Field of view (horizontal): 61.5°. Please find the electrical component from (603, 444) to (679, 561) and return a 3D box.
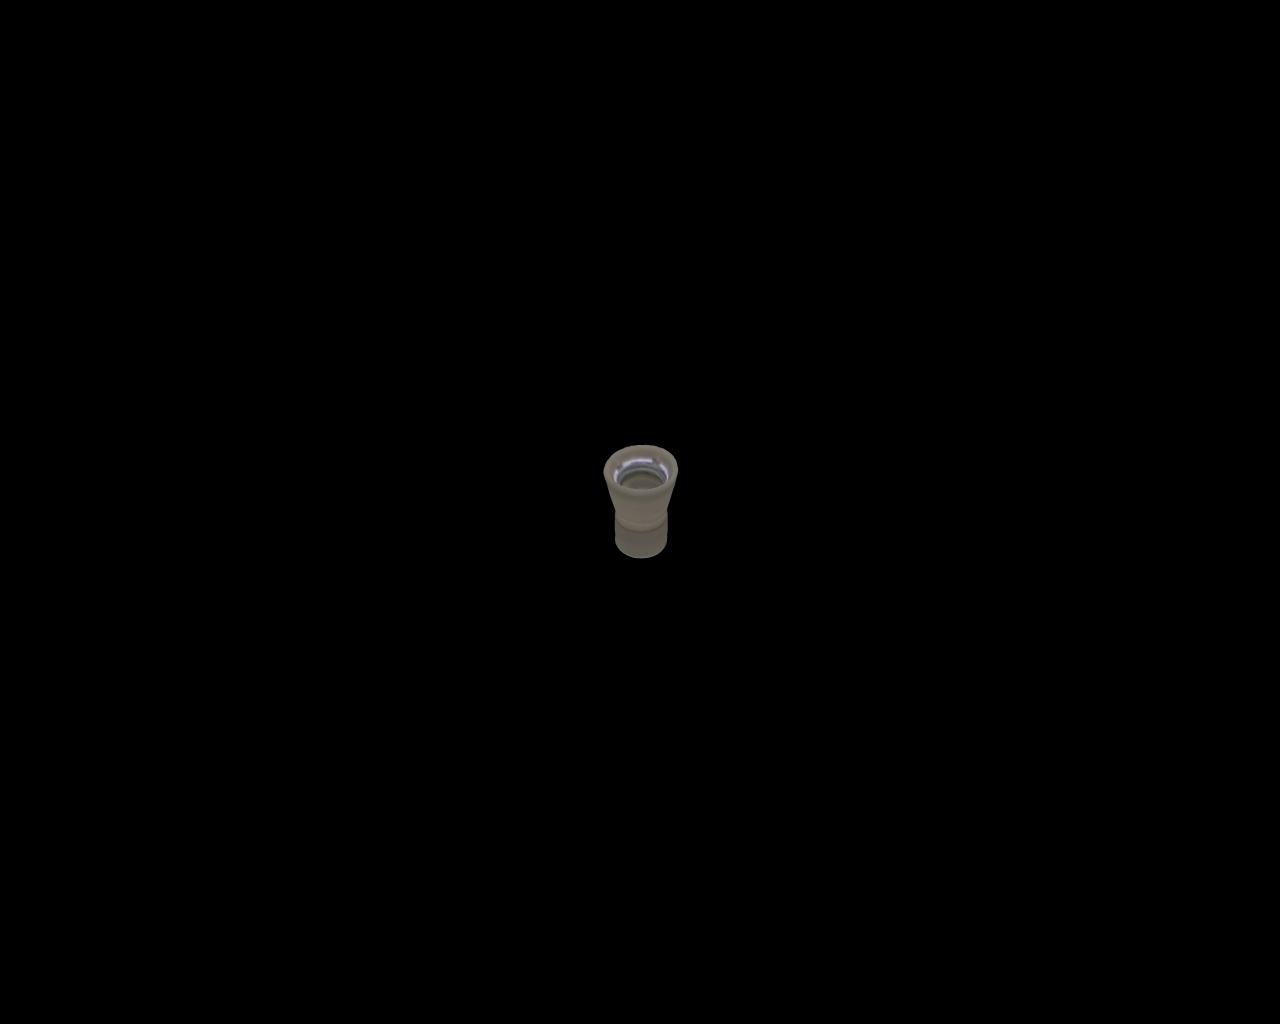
[{"bbox_3d":[0.001,-0.003,0.650,0.044,0.065,0.044,0,42,0],"label":"electrical component"}]
